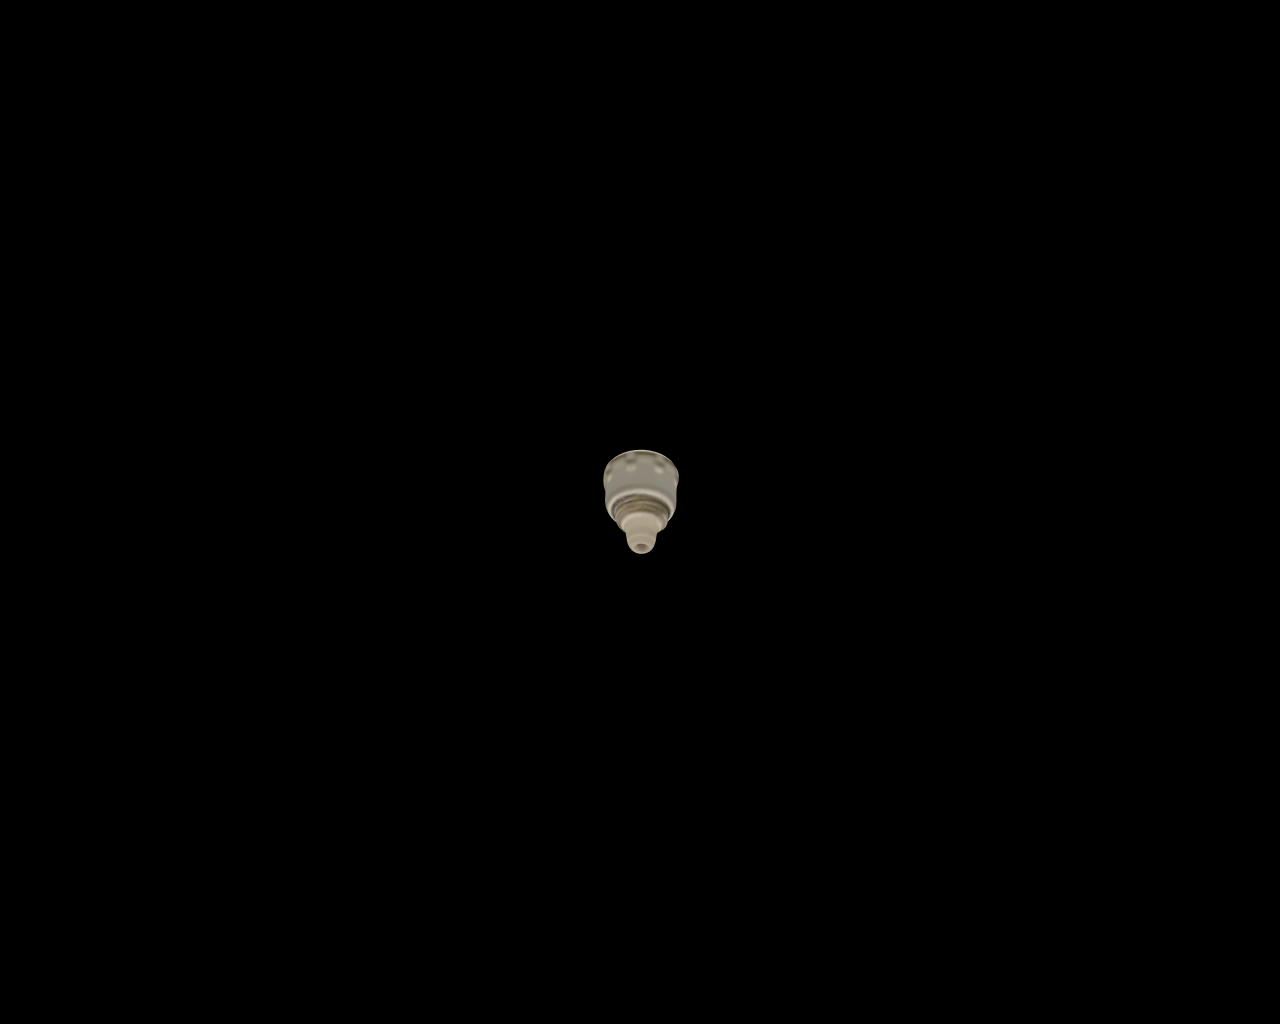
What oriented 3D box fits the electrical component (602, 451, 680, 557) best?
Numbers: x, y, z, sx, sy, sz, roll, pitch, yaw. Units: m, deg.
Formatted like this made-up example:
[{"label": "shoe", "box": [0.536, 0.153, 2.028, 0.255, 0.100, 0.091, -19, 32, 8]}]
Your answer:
[{"label": "electrical component", "box": [0.001, -0.003, 0.650, 0.048, 0.062, 0.048, 0, -37, 0]}]
